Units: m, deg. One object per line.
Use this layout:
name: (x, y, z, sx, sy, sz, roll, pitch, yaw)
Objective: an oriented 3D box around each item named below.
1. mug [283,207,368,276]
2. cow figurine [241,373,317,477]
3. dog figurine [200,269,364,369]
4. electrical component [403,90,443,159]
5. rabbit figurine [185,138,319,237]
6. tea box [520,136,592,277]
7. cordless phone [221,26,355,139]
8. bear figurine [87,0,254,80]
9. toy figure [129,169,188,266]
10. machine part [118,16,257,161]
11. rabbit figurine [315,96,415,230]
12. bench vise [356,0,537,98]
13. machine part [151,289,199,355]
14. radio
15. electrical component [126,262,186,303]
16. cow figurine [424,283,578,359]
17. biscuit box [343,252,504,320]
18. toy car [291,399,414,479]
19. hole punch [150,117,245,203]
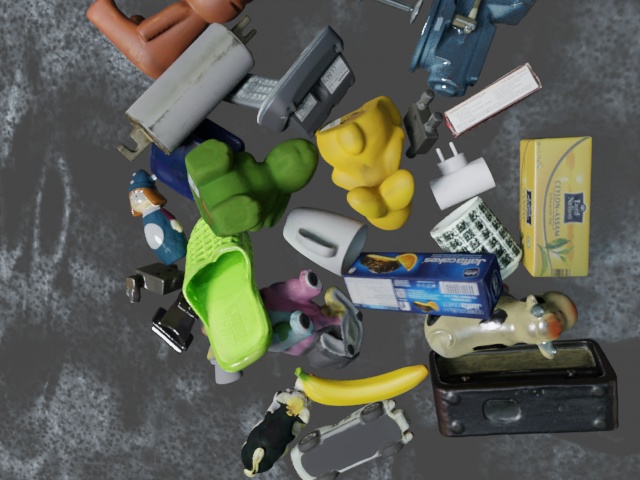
mug: (-0.002, -0.002, 0.758, 0.107, 0.109, 0.080, 25, 114, 21)
cow figurine: (-0.061, 0.281, 0.824, 0.068, 0.098, 0.167, 35, 105, 10)
dog figurine: (-0.069, 0.130, 0.793, 0.219, 0.108, 0.191, -20, 135, 35)
electrical component: (0.133, -0.151, 0.717, 0.021, 0.094, 0.063, -7, 67, -17)
rabbit figurine: (-0.076, -0.069, 0.723, 0.170, 0.159, 0.121, -27, 75, -16)
tea box: (0.296, -0.045, 0.683, 0.068, 0.098, 0.169, 0, 99, 12)
cordless phone: (-0.059, -0.224, 0.738, 0.184, 0.088, 0.146, 26, 76, 41)
bear figurine: (-0.192, -0.319, 0.731, 0.196, 0.120, 0.132, -44, 85, 15)
toy figure: (-0.253, -0.038, 0.829, 0.064, 0.058, 0.154, -28, 92, 0)
machine part: (-0.167, -0.196, 0.700, 0.079, 0.079, 0.243, 39, 81, 3)
rabbit figurine: (0.079, -0.087, 0.711, 0.122, 0.162, 0.173, -23, 113, 4)
bench vise: (0.139, -0.303, 0.661, 0.241, 0.129, 0.223, 20, 102, 4)
machine part: (-0.222, 0.127, 0.844, 0.084, 0.039, 0.139, 48, 133, 5)
radio: (0.264, 0.195, 0.717, 0.230, 0.131, 0.073, -8, 100, 14)
electrical component: (-0.249, 0.065, 0.829, 0.078, 0.102, 0.045, 16, 108, 19)
cow figurine: (0.235, 0.108, 0.710, 0.195, 0.127, 0.085, -14, 100, 17)
biscuit box: (0.133, 0.056, 0.710, 0.203, 0.063, 0.059, 0, 122, 37)
toy car: (0.047, 0.310, 0.828, 0.202, 0.056, 0.073, -30, 86, 15)
hole punch: (-0.187, -0.116, 0.785, 0.142, 0.092, 0.115, 30, 109, 2)
